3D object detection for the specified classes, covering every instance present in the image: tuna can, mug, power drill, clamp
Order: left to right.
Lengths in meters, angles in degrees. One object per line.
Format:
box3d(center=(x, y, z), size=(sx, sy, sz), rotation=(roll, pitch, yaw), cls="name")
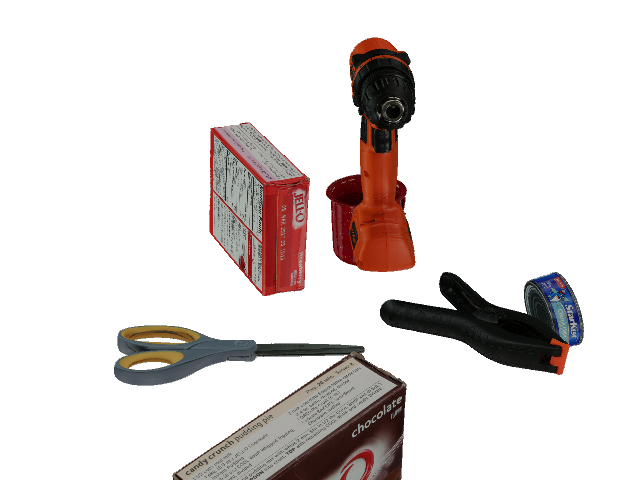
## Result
box3d(center=(0.061, -0.027, 1.253), size=(0.093, 0.081, 0.117), rotation=(17, 33, 33), cls="mug")
box3d(center=(0.055, -0.071, 0.927), size=(0.057, 0.188, 0.184), rotation=(0, 23, 0), cls="power drill")
box3d(center=(0.154, 0.075, 0.994), size=(0.172, 0.039, 0.120), rotation=(21, 32, 23), cls="clamp")
box3d(center=(0.260, 0.080, 1.193), size=(0.033, 0.086, 0.086), rotation=(-16, 2, -8), cls="tuna can")

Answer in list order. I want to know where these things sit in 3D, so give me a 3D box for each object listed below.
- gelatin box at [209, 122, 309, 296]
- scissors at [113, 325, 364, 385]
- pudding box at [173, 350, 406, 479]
box3d(center=(-0.037, -0.020, 0.633), size=(0.030, 0.073, 0.089), rotation=(-11, 31, -25), cls="gelatin box")
box3d(center=(-0.074, 0.094, 0.841), size=(0.202, 0.016, 0.096), rotation=(5, 22, 16), cls="scissors")
box3d(center=(-0.011, 0.116, 0.486), size=(0.039, 0.090, 0.113), rotation=(30, 47, 34), cls="pudding box")
